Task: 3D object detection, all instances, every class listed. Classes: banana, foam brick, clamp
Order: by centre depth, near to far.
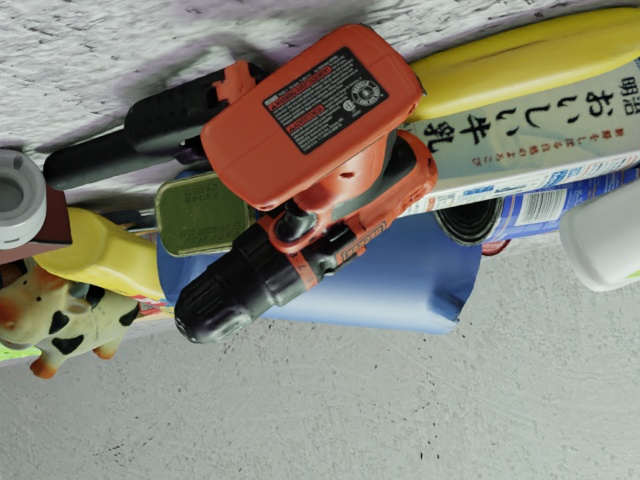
[{"bbox_3d":[-0.081,-0.061,0.619,0.164,0.036,0.210,-11,177,-12],"label":"clamp"},{"bbox_3d":[0.110,-0.098,0.620,0.198,0.037,0.069,-13,173,15],"label":"banana"},{"bbox_3d":[-0.221,-0.013,0.739,0.078,0.053,0.051,-13,174,19],"label":"foam brick"}]

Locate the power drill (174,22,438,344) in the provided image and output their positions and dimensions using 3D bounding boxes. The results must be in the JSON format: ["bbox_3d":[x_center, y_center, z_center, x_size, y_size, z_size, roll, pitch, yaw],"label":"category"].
[{"bbox_3d":[-0.013,-0.023,0.575,0.184,0.057,0.187,-38,165,-10],"label":"power drill"}]

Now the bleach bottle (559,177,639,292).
[{"bbox_3d":[0.261,-0.038,0.676,0.102,0.068,0.251,-18,170,-24],"label":"bleach bottle"}]

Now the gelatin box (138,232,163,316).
[{"bbox_3d":[-0.147,0.023,1.035,0.073,0.089,0.030,-16,172,38],"label":"gelatin box"}]

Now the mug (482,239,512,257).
[{"bbox_3d":[0.135,-0.027,1.104,0.081,0.093,0.117,-2,178,-30],"label":"mug"}]

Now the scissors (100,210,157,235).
[{"bbox_3d":[-0.242,-0.002,0.978,0.201,0.016,0.096,-10,172,-7],"label":"scissors"}]

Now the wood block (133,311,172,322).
[{"bbox_3d":[-0.124,0.032,1.168,0.091,0.090,0.205,-16,172,33],"label":"wood block"}]

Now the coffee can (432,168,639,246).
[{"bbox_3d":[0.167,-0.054,0.823,0.140,0.103,0.103,-8,173,-26],"label":"coffee can"}]

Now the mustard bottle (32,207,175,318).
[{"bbox_3d":[-0.150,0.028,0.927,0.096,0.058,0.191,7,167,40],"label":"mustard bottle"}]

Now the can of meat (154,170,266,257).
[{"bbox_3d":[-0.048,-0.020,0.712,0.083,0.057,0.102,-7,178,-45],"label":"can of meat"}]

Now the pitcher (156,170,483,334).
[{"bbox_3d":[-0.006,0.001,0.868,0.242,0.145,0.149,4,169,-23],"label":"pitcher"}]
